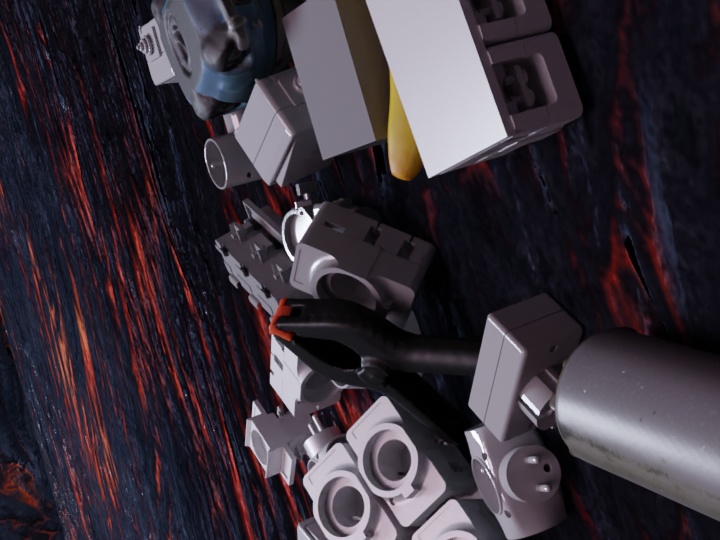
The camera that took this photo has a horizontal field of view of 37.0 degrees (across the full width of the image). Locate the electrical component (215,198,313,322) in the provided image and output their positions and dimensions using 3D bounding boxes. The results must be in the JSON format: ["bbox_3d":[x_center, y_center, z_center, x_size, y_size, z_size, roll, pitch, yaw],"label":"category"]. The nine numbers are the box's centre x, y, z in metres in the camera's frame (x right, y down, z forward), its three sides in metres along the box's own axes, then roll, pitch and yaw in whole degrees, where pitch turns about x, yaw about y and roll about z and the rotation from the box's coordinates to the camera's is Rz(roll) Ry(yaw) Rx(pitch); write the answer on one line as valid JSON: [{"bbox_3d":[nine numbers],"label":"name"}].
[{"bbox_3d":[-0.073,-0.001,0.943,0.121,0.063,0.078,40,155,47],"label":"electrical component"}]

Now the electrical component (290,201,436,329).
[{"bbox_3d":[0.000,0.000,0.773,0.089,0.055,0.050,23,139,6],"label":"electrical component"}]

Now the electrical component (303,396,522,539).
[{"bbox_3d":[0.045,0.197,0.801,0.105,0.060,0.186,-48,57,20],"label":"electrical component"}]

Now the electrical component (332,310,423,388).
[{"bbox_3d":[0.005,0.049,0.862,0.099,0.064,0.099,175,90,-69],"label":"electrical component"}]

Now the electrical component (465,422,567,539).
[{"bbox_3d":[0.107,0.134,0.706,0.079,0.044,0.077,134,116,-76],"label":"electrical component"}]

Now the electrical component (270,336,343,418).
[{"bbox_3d":[-0.045,0.084,0.969,0.055,0.050,0.089,48,145,39],"label":"electrical component"}]

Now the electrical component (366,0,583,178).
[{"bbox_3d":[0.060,-0.140,0.611,0.089,0.062,0.150,-23,86,64],"label":"electrical component"}]

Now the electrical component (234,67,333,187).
[{"bbox_3d":[-0.048,-0.115,0.830,0.061,0.062,0.096,56,151,12],"label":"electrical component"}]

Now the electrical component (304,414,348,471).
[{"bbox_3d":[-0.027,0.172,0.997,0.079,0.044,0.077,60,151,23],"label":"electrical component"}]

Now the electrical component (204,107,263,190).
[{"bbox_3d":[-0.091,-0.115,0.900,0.043,0.077,0.079,-7,100,64],"label":"electrical component"}]

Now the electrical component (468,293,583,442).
[{"bbox_3d":[0.112,0.073,0.663,0.075,0.047,0.083,49,146,38],"label":"electrical component"}]

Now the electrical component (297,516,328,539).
[{"bbox_3d":[-0.017,0.264,1.016,0.096,0.062,0.061,39,139,47],"label":"electrical component"}]

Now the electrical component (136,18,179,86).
[{"bbox_3d":[-0.145,-0.192,0.931,0.062,0.096,0.061,0,107,63],"label":"electrical component"}]

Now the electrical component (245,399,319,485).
[{"bbox_3d":[-0.075,0.165,1.061,0.081,0.064,0.042,51,148,35],"label":"electrical component"}]
